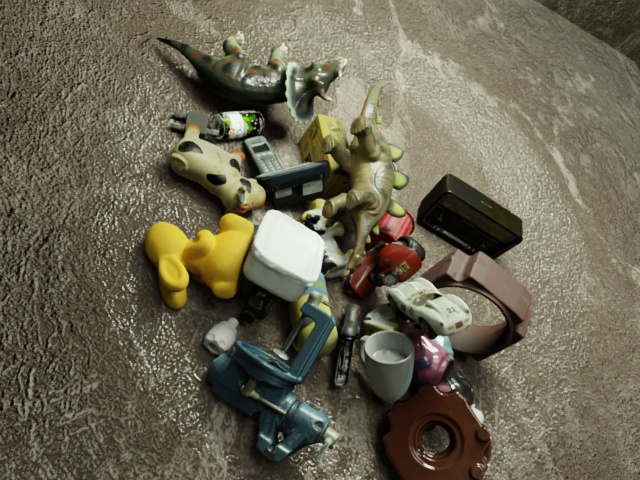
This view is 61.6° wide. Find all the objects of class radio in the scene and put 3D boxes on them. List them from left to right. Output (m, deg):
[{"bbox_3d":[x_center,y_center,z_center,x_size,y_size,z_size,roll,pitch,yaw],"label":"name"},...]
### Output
[{"bbox_3d":[0.354,-0.047,1.280,0.229,0.131,0.073,31,47,-11],"label":"radio"}]

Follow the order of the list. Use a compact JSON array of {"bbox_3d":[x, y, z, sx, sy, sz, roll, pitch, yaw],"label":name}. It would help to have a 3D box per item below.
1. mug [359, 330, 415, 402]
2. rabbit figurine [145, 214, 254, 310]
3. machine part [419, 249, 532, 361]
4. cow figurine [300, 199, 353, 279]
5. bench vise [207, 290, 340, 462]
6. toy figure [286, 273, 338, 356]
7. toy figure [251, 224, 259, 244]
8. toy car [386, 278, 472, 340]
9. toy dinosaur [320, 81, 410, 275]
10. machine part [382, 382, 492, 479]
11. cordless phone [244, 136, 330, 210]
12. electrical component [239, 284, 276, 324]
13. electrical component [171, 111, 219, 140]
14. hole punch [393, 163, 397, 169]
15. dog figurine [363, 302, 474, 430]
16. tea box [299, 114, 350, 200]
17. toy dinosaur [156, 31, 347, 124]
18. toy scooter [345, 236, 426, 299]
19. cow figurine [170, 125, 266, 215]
[{"bbox_3d":[0.108,0.216,0.916,0.110,0.107,0.081,19,37,39],"label":"mug"},{"bbox_3d":[-0.209,0.033,0.882,0.173,0.121,0.162,20,57,-2],"label":"rabbit figurine"},{"bbox_3d":[0.291,0.133,1.056,0.201,0.201,0.087,41,47,-1],"label":"machine part"},{"bbox_3d":[-0.003,-0.003,1.059,0.098,0.068,0.167,-10,63,-31],"label":"cow figurine"},{"bbox_3d":[-0.042,0.194,0.801,0.224,0.128,0.240,27,83,23],"label":"bench vise"},{"bbox_3d":[-0.020,0.116,0.939,0.082,0.089,0.180,-7,62,-5],"label":"toy figure"},{"bbox_3d":[-0.090,0.000,0.991,0.155,0.064,0.057,13,80,0],"label":"toy figure"},{"bbox_3d":[0.180,0.110,0.912,0.073,0.202,0.056,-20,109,-14],"label":"toy car"},{"bbox_3d":[0.096,-0.154,1.076,0.198,0.105,0.471,29,62,-48],"label":"toy dinosaur"},{"bbox_3d":[0.190,0.327,0.881,0.179,0.056,0.179,-3,76,11],"label":"machine part"},{"bbox_3d":[-0.073,-0.161,1.107,0.147,0.088,0.184,-16,49,-15],"label":"cordless phone"},{"bbox_3d":[-0.095,0.099,0.893,0.045,0.102,0.078,29,39,-8],"label":"electrical component"},{"bbox_3d":[-0.250,-0.232,1.083,0.094,0.021,0.063,7,52,-13],"label":"electrical component"},{"bbox_3d":[0.102,-0.156,1.239,0.116,0.092,0.142,-24,75,-11],"label":"hole punch"},{"bbox_3d":[0.183,0.232,0.989,0.108,0.192,0.219,-29,111,-45],"label":"dog figurine"},{"bbox_3d":[0.016,-0.177,1.176,0.068,0.098,0.170,6,53,-31],"label":"tea box"},{"bbox_3d":[-0.152,-0.345,1.145,0.405,0.131,0.192,3,41,-8],"label":"toy dinosaur"},{"bbox_3d":[0.115,0.059,1.035,0.135,0.184,0.075,-45,104,-21],"label":"toy scooter"},{"bbox_3d":[-0.189,-0.118,1.006,0.195,0.085,0.127,31,40,-14],"label":"cow figurine"}]
